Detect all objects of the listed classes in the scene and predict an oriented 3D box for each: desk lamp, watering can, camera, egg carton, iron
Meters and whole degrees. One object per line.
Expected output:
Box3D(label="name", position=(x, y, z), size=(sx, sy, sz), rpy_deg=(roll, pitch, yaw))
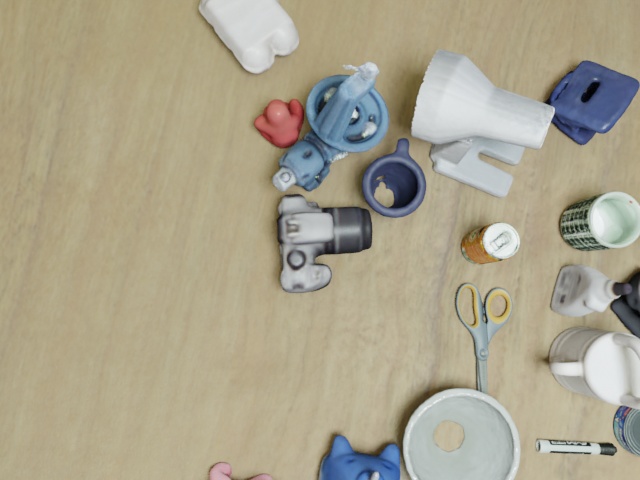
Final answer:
Box3D(label="desk lamp", position=(0.219, -0.160, 0.801), size=(0.203, 0.213, 0.118), rpy_deg=(22, 84, -1))
Box3D(label="watering can", position=(0.414, 0.173, 0.792), size=(0.173, 0.194, 0.101), rpy_deg=(-24, 86, -5))
Box3D(label="camera", position=(0.008, 0.003, 0.831), size=(0.137, 0.100, 0.143), rpy_deg=(-3, 85, -3))
Box3D(label="egg carton", position=(-0.106, -0.332, 0.871), size=(0.107, 0.069, 0.150), rpy_deg=(-39, 88, -6))
Box3D(label="iron", position=(0.048, 0.411, 0.776), size=(0.118, 0.141, 0.258), rpy_deg=(9, 84, -2))

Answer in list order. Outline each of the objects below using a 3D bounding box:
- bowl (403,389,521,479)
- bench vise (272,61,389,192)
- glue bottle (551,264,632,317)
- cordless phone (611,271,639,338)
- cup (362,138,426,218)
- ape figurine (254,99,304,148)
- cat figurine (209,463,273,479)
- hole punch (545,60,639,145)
Box3D(label="bowl", position=(0.197, 0.294, 0.829), size=(0.167, 0.074, 0.167), rpy_deg=(0, 85, -3))
Box3D(label="bench vise", position=(0.025, -0.148, 0.786), size=(0.121, 0.219, 0.207), rpy_deg=(26, 84, 0))
Box3D(label="glue bottle", position=(0.386, 0.071, 0.810), size=(0.037, 0.173, 0.078), rpy_deg=(20, 84, -1))
Box3D(label="cordless phone", position=(0.521, 0.110, 0.809), size=(0.094, 0.185, 0.147), rpy_deg=(-43, 88, -6))
Box3D(label="cup", position=(0.105, -0.086, 0.848), size=(0.091, 0.095, 0.118), rpy_deg=(12, 84, -2))
Box3D(label="ape figurine", position=(-0.060, -0.180, 0.848), size=(0.078, 0.092, 0.076), rpy_deg=(-7, 85, -4))
Box3D(label="cat figurine", position=(-0.102, 0.364, 0.784), size=(0.128, 0.117, 0.067), rpy_deg=(12, 84, -2))
Box3D(label="hole punch", position=(0.410, -0.215, 0.879), size=(0.101, 0.091, 0.109), rpy_deg=(37, 84, 1))
